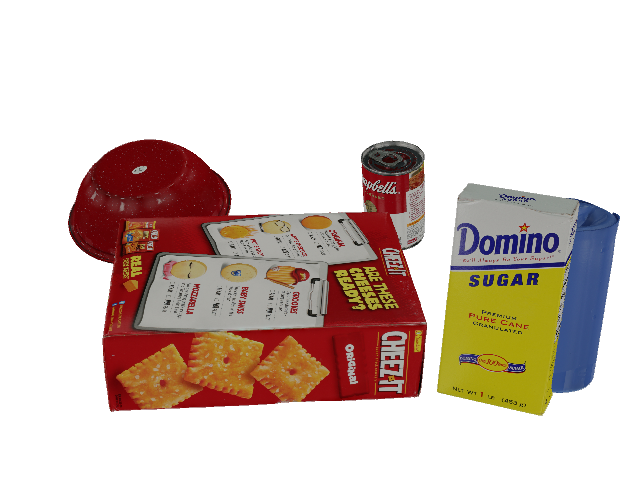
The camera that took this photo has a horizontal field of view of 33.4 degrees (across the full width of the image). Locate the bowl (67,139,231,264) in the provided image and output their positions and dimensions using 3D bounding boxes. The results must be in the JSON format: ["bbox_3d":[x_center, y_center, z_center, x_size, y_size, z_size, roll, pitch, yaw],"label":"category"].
[{"bbox_3d":[-0.170,-0.049,1.030,0.162,0.055,0.162,-4,42,3],"label":"bowl"}]

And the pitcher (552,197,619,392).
[{"bbox_3d":[0.304,0.074,1.399,0.149,0.243,0.145,5,21,14],"label":"pitcher"}]

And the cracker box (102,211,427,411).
[{"bbox_3d":[-0.044,0.047,0.777,0.213,0.072,0.164,-1,29,-6],"label":"cracker box"}]

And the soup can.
[{"bbox_3d":[0.080,-0.048,1.163,0.068,0.102,0.068,-3,35,2],"label":"soup can"}]

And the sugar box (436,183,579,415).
[{"bbox_3d":[0.150,0.048,0.867,0.093,0.176,0.048,10,23,19],"label":"sugar box"}]
